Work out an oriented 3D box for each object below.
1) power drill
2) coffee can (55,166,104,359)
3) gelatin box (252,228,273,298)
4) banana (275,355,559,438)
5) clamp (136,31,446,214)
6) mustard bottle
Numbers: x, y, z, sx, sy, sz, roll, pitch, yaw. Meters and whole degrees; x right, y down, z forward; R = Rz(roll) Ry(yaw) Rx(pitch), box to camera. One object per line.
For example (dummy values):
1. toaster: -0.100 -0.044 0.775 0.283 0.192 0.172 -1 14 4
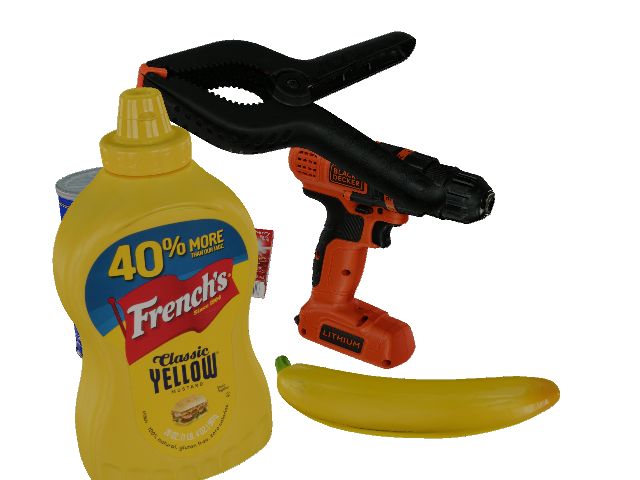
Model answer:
1. power drill: 0.052 0.010 0.902 0.185 0.188 0.057 19 25 30
2. coffee can: -0.153 0.017 0.858 0.103 0.140 0.103 -3 17 1
3. gelatin box: -0.096 0.018 1.083 0.089 0.030 0.073 7 45 -1
4. banana: 0.051 0.099 0.691 0.198 0.037 0.069 5 32 19
5. clamp: -0.016 -0.085 0.712 0.209 0.164 0.036 0 -39 -18
6. mustard bottle: -0.076 0.023 0.507 0.096 0.192 0.058 -12 24 -22
